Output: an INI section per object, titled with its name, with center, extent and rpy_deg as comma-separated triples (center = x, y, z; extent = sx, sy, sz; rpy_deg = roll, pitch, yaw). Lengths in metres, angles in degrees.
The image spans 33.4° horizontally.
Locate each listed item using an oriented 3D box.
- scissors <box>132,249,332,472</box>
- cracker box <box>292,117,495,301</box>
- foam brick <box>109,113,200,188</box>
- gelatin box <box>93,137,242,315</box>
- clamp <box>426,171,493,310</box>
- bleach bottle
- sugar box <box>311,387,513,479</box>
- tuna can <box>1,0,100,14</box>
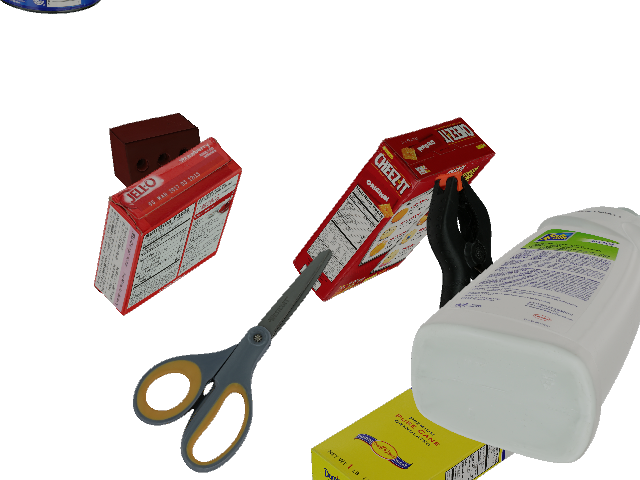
[scissors]
center = -0.068, 0.074, 0.793
extent = 0.096, 0.201, 0.016
rpy_deg = 19, -30, 6
[cracker box]
center = 0.082, -0.038, 1.243
extent = 0.163, 0.072, 0.214
rpy_deg = -22, -25, -49
[foam brick]
center = -0.163, -0.088, 1.058
extent = 0.078, 0.053, 0.051
rpy_deg = -17, 31, -22
[gelatin box]
center = -0.086, -0.007, 0.590
extent = 0.073, 0.030, 0.089
rpy_deg = -36, -18, -33
[clamp]
center = 0.135, 0.023, 1.029
extent = 0.039, 0.171, 0.120
rpy_deg = -14, 10, 42
[bleach bottle]
center = 0.150, 0.034, 0.627
extent = 0.103, 0.068, 0.250
rpy_deg = 12, 26, 29
[sugar box]
center = 0.088, 0.168, 0.885
extent = 0.175, 0.048, 0.093
rpy_deg = -28, 40, -31
[tuna can]
center = -0.202, -0.201, 0.794
extent = 0.086, 0.034, 0.086
rpy_deg = 6, 36, -4
